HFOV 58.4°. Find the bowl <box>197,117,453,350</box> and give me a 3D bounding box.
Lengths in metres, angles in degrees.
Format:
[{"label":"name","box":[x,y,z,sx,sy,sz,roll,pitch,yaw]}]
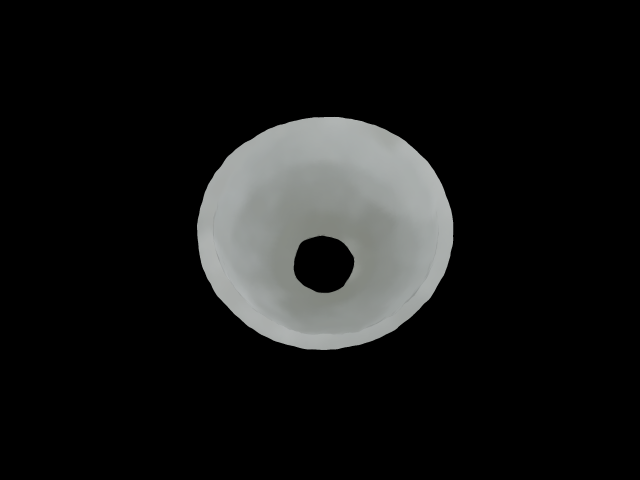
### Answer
[{"label":"bowl","box":[0.004,0.001,0.400,0.167,0.075,0.167,0,65,0]}]
